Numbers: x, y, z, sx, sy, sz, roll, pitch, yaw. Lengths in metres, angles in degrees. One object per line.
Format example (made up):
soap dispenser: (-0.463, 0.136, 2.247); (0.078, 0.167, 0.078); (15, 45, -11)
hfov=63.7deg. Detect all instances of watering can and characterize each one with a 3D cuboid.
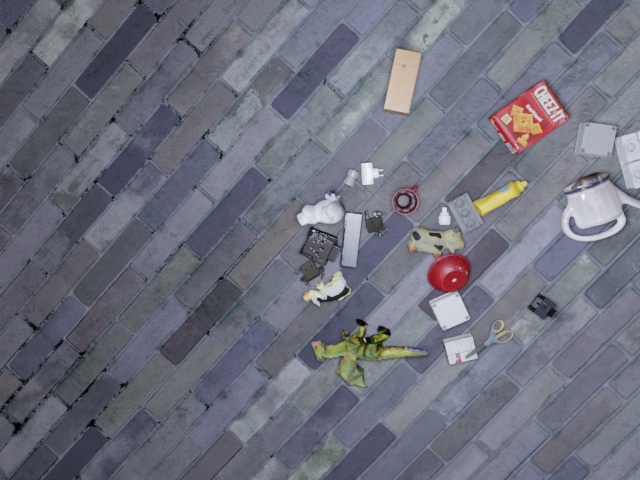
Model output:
watering can: (0.993, -0.131, 1.778); (0.347, 0.104, 0.224); (-22, 92, 7)

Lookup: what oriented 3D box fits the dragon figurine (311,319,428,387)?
dragon figurine: (0.165, 0.437, 1.897); (0.411, 0.124, 0.238); (20, 113, 4)

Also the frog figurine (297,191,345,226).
frog figurine: (0.006, -0.092, 1.826); (0.161, 0.139, 0.120); (-43, 121, -12)
